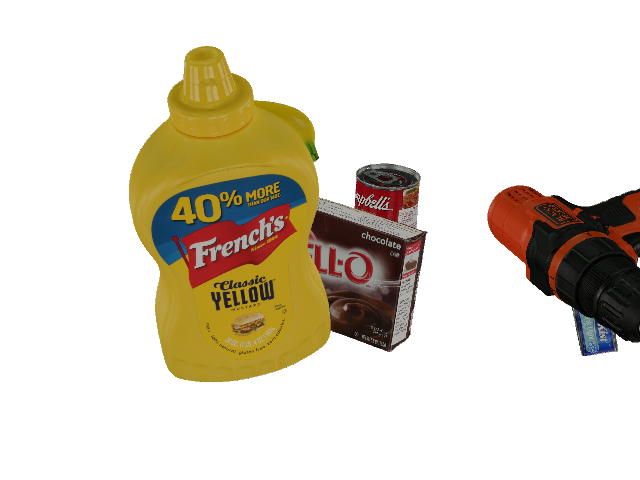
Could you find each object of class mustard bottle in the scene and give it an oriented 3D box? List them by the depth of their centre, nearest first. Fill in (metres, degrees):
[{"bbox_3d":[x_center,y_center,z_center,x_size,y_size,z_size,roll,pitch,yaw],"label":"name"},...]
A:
[{"bbox_3d":[-0.048,-0.013,0.553,0.096,0.192,0.058,-11,40,-7],"label":"mustard bottle"}]

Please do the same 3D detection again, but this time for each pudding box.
[{"bbox_3d":[0.019,0.022,0.807,0.114,0.090,0.039,17,23,27],"label":"pudding box"}]

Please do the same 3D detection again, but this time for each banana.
[{"bbox_3d":[-0.087,-0.132,1.216,0.198,0.037,0.069,8,42,18],"label":"banana"}]

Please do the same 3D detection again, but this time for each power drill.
[{"bbox_3d":[0.233,0.000,0.731,0.187,0.057,0.185,-10,29,-18],"label":"power drill"}]

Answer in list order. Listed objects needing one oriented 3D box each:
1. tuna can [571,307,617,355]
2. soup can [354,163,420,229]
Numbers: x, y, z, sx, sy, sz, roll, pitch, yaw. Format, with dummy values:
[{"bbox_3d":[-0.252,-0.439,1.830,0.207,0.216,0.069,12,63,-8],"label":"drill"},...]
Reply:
[{"bbox_3d":[0.256,0.065,1.010,0.034,0.086,0.086,-11,-2,12],"label":"tuna can"},{"bbox_3d":[0.069,-0.023,1.138,0.068,0.102,0.068,2,25,-1],"label":"soup can"}]
